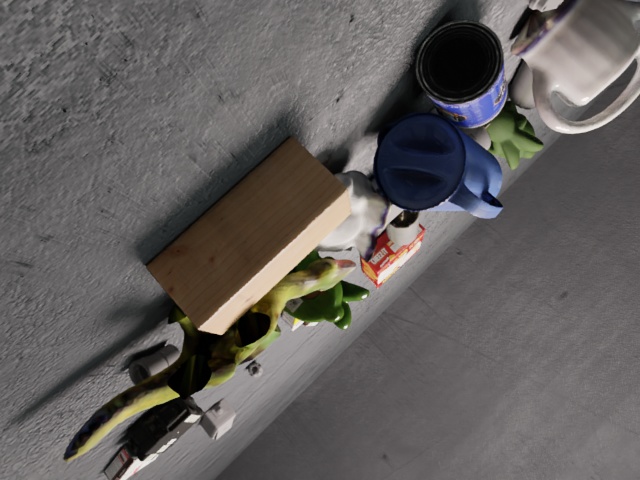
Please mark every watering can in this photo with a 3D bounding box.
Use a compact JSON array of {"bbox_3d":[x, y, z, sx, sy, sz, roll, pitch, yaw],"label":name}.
[{"bbox_3d":[0.470,-0.343,0.856,0.347,0.224,0.104,-49,-176,1],"label":"watering can"}]

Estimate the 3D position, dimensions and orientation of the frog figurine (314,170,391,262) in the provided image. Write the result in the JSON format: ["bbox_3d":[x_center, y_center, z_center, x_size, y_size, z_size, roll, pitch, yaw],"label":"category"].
[{"bbox_3d":[0.002,-0.035,0.703,0.159,0.125,0.135,3,152,-19],"label":"frog figurine"}]

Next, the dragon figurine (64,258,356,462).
[{"bbox_3d":[-0.121,0.146,0.704,0.411,0.124,0.239,-40,156,-4],"label":"dragon figurine"}]
